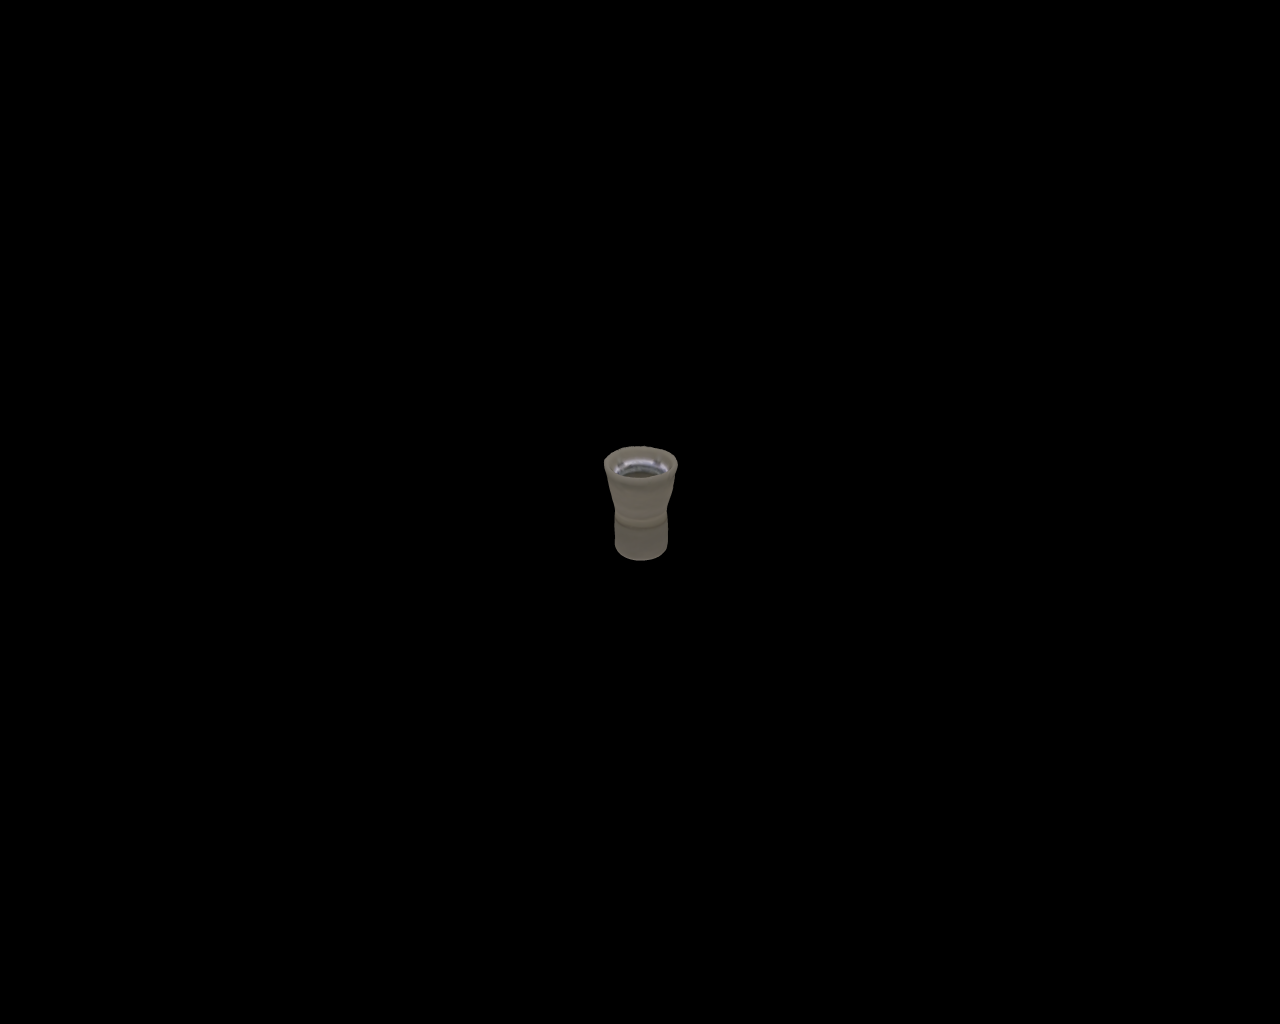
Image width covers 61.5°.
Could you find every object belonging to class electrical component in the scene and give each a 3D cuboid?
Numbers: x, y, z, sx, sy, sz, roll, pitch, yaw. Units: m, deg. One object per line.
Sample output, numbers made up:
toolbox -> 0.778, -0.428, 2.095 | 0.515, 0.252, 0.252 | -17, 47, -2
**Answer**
electrical component -> 0.001, -0.003, 0.650 | 0.044, 0.065, 0.044 | 0, 31, 0
